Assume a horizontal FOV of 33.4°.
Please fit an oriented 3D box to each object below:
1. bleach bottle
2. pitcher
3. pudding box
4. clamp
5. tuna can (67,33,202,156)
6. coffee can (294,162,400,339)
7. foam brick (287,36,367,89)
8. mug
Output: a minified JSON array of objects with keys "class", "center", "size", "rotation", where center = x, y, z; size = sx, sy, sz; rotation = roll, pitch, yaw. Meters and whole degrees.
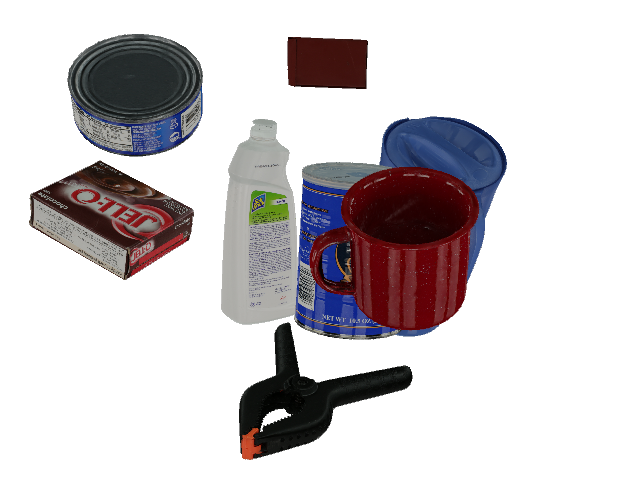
[{"class":"bleach bottle","center":[-0.069,-0.025,1.317],"size":[0.102,0.251,0.068],"rotation":[-11,25,-35]},{"class":"pitcher","center":[0.115,-0.002,1.182],"size":[0.145,0.243,0.149],"rotation":[24,43,15]},{"class":"pudding box","center":[-0.182,-0.020,0.929],"size":[0.114,0.039,0.089],"rotation":[25,34,21]},{"class":"clamp","center":[-0.009,0.158,1.086],"size":[0.165,0.036,0.209],"rotation":[13,29,19]},{"class":"tuna can","center":[-0.119,-0.095,0.694],"size":[0.086,0.086,0.034],"rotation":[0,-41,-5]},{"class":"coffee can","center":[0.031,0.007,0.964],"size":[0.103,0.140,0.103],"rotation":[3,14,-1]},{"class":"foam brick","center":[0.007,-0.186,1.120],"size":[0.078,0.051,0.053],"rotation":[1,11,-10]},{"class":"mug","center":[0.050,0.010,0.740],"size":[0.117,0.081,0.093],"rotation":[-11,39,-9]}]
